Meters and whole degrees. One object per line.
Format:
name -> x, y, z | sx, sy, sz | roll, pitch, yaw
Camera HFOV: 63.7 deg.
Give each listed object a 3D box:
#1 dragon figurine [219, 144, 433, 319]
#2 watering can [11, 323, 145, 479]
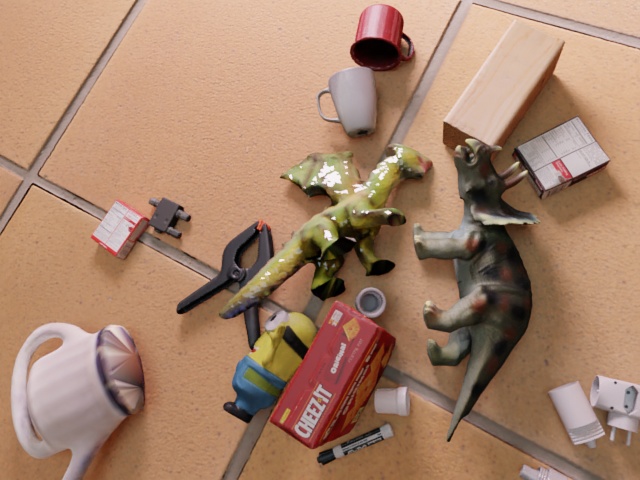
dragon figurine -> 0.003, -0.043, 0.851 | 0.410, 0.119, 0.248 | -22, 50, 3
watering can -> -0.381, 0.284, 0.825 | 0.224, 0.102, 0.353 | -26, 68, 4
